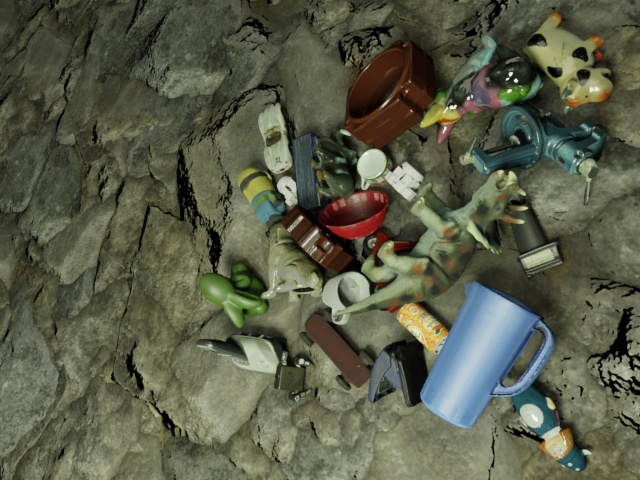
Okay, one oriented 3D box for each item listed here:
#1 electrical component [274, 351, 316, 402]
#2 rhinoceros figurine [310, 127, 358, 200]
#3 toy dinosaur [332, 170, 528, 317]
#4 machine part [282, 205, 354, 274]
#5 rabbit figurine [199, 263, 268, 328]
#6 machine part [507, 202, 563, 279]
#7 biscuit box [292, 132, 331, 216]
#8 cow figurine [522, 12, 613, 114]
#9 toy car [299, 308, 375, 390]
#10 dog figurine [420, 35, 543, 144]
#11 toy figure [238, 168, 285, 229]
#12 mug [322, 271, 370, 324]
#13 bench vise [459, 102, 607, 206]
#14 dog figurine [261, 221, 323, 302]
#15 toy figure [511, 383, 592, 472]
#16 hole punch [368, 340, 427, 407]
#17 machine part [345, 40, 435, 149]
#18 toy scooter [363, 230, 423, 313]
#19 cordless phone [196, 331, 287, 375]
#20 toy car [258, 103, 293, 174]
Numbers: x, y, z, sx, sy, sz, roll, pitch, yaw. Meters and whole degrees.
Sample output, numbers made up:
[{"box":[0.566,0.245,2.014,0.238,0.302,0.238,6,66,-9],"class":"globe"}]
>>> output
[{"box":[-0.056,0.301,1.181,0.045,0.078,0.102,-11,62,55],"class":"electrical component"},{"box":[0.038,-0.180,1.225,0.112,0.073,0.190,2,55,-11],"class":"rhinoceros figurine"},{"box":[0.213,0.032,1.008,0.192,0.131,0.404,36,102,2],"class":"toy dinosaur"},{"box":[-0.002,-0.004,1.174,0.056,0.179,0.179,-48,57,8],"class":"machine part"},{"box":[-0.210,0.134,1.262,0.121,0.170,0.159,-52,55,10],"class":"rabbit figurine"},{"box":[0.392,-0.004,1.000,0.084,0.039,0.139,-32,63,30],"class":"machine part"},{"box":[-0.020,-0.157,1.294,0.063,0.059,0.202,-17,68,30],"class":"biscuit box"},{"box":[0.469,-0.328,1.017,0.127,0.085,0.195,-43,60,8],"class":"cow figurine"},{"box":[0.037,0.232,1.147,0.089,0.053,0.202,-45,54,-3],"class":"toy car"},{"box":[0.310,-0.284,1.089,0.219,0.108,0.192,-48,44,17],"class":"dog figurine"},{"box":[-0.142,-0.107,1.339,0.082,0.089,0.180,-35,58,13],"class":"toy figure"},{"box":[0.048,0.125,1.146,0.107,0.081,0.109,161,118,-66],"class":"mug"},{"box":[0.379,-0.162,0.978,0.241,0.128,0.224,-16,55,-9],"class":"bench vise"},{"box":[-0.057,0.032,1.216,0.172,0.121,0.190,-16,67,38],"class":"dog figurine"},{"box":[0.383,0.316,0.901,0.058,0.064,0.155,-18,57,-21],"class":"toy figure"},{"box":[0.147,0.253,1.029,0.092,0.142,0.115,-12,81,34],"class":"hole punch"},{"box":[0.147,-0.317,1.169,0.201,0.087,0.201,-29,42,42],"class":"machine part"},{"box":[0.163,0.053,1.109,0.135,0.075,0.184,-20,61,25],"class":"toy scooter"},{"box":[-0.172,0.243,1.199,0.147,0.184,0.088,1,72,33],"class":"cordless phone"},{"box":[-0.114,-0.265,1.387,0.073,0.056,0.202,-24,65,25],"class":"toy car"}]
